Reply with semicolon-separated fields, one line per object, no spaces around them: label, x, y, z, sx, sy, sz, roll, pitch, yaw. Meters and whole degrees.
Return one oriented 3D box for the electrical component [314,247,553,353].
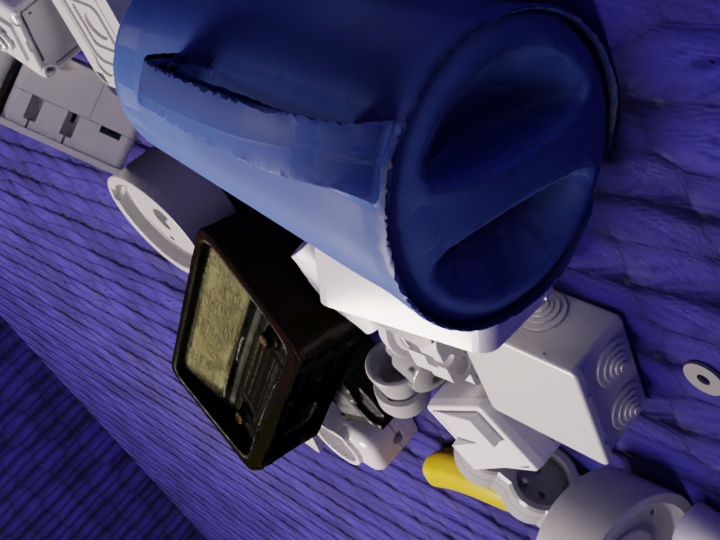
electrical component;0.038;-0.011;0.561;0.113;0.078;0.057;16;127;33

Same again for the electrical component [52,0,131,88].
electrical component;-0.142;-0.164;0.656;0.078;0.057;0.113;27;154;37

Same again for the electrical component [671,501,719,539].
electrical component;0.226;0.173;0.661;0.065;0.044;0.044;33;158;38

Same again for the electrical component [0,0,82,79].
electrical component;-0.208;-0.177;0.700;0.061;0.096;0.061;34;157;24

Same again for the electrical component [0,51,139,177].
electrical component;-0.249;-0.139;0.784;0.186;0.060;0.105;24;-174;-14

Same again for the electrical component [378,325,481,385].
electrical component;0.049;0.034;0.693;0.057;0.058;0.078;19;149;43

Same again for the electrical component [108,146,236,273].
electrical component;-0.145;-0.054;0.874;0.108;0.060;0.108;37;159;17

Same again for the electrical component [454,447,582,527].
electrical component;0.130;0.164;0.803;0.138;0.052;0.073;38;159;14

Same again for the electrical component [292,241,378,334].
electrical component;0.000;0.000;0.736;0.077;0.043;0.079;46;159;-7

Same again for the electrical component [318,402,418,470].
electrical component;-0.003;0.139;0.992;0.095;0.059;0.053;26;153;39

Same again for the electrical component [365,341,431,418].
electrical component;0.031;0.086;0.845;0.045;0.045;0.055;31;157;31

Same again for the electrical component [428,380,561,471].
electrical component;0.097;0.096;0.719;0.061;0.061;0.096;47;159;-11

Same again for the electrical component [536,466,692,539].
electrical component;0.162;0.181;0.707;0.060;0.108;0.108;28;155;51

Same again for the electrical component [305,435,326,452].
electrical component;-0.074;0.107;1.059;0.089;0.061;0.150;30;156;32

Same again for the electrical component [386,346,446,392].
electrical component;0.039;0.054;0.771;0.062;0.048;0.048;40;161;29

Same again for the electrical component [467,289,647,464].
electrical component;0.113;0.054;0.625;0.100;0.048;0.099;24;152;42
